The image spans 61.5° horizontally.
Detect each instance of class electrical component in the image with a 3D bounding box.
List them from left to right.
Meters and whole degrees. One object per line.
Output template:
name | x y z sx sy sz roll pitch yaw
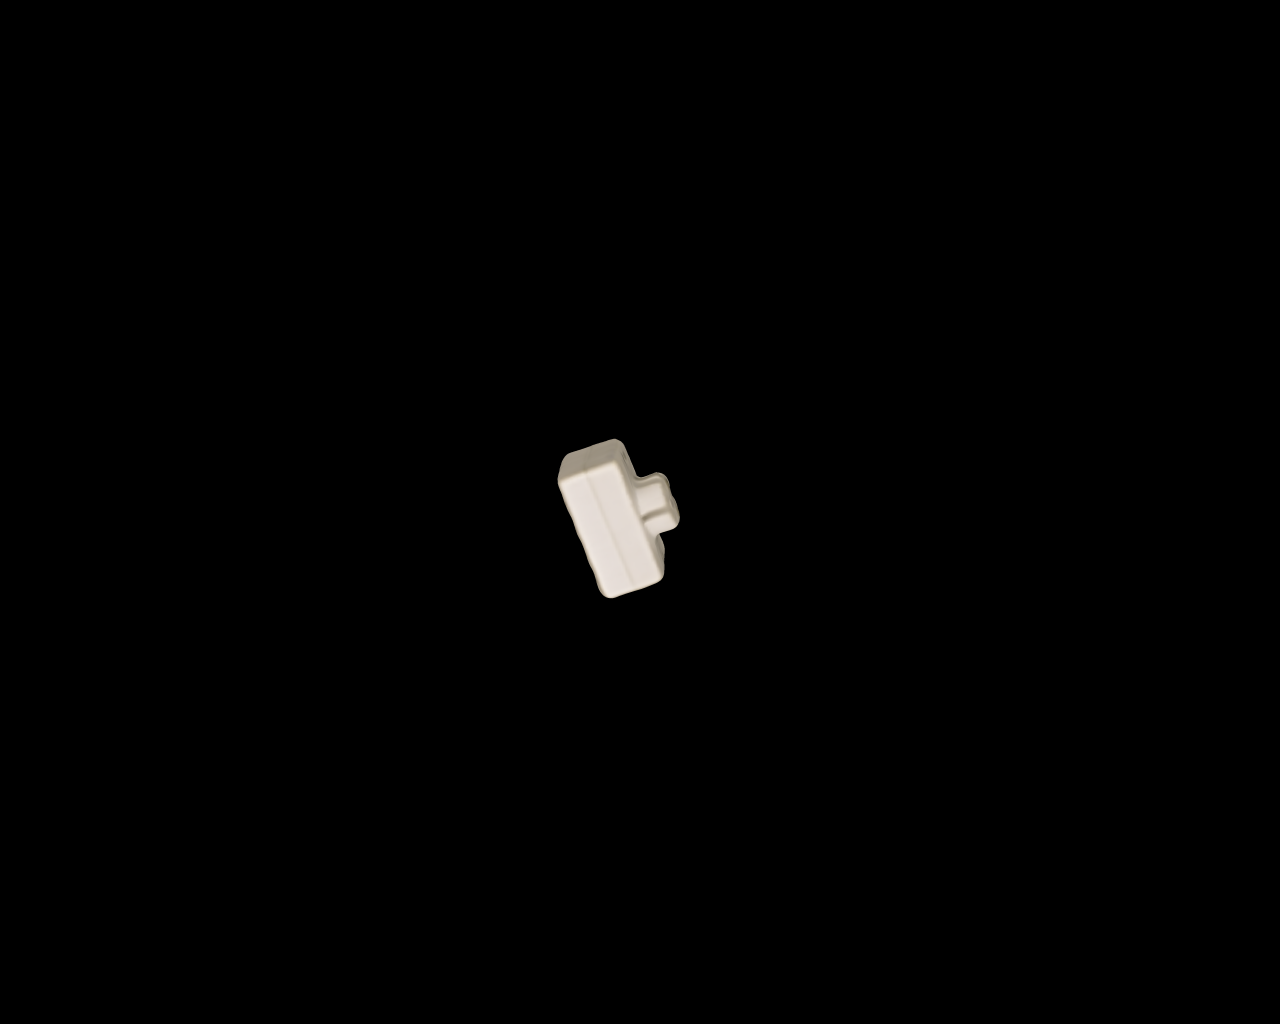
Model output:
electrical component | 0.001 -0.003 0.650 0.076 0.083 0.047 -19 20 7
